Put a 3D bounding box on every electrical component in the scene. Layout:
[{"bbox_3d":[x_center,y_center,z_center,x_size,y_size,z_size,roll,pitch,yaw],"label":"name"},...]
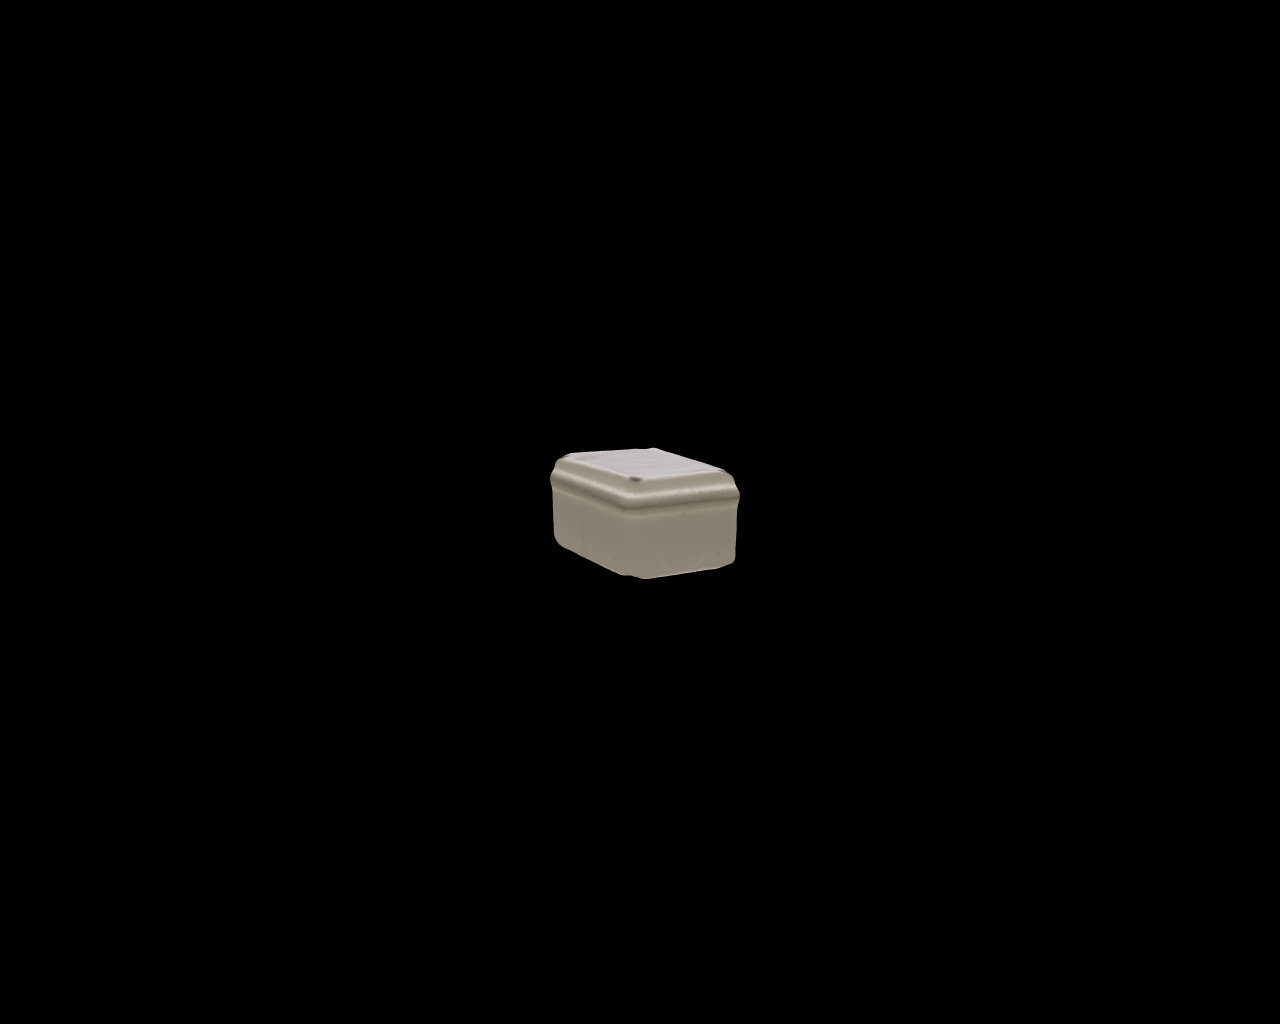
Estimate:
[{"bbox_3d":[0.001,-0.003,0.650,0.078,0.057,0.113,-6,13,-27],"label":"electrical component"}]
